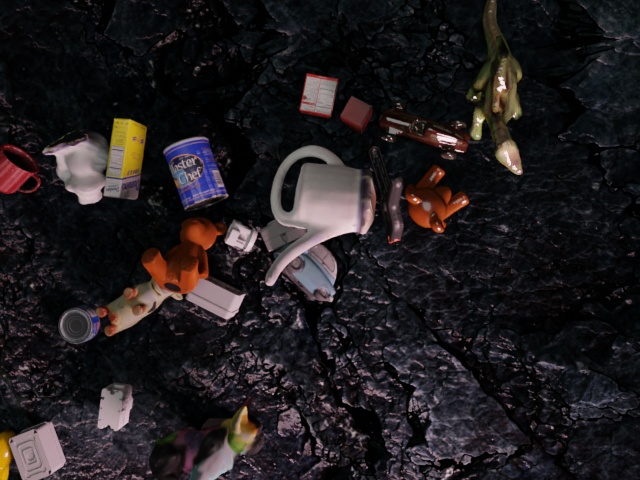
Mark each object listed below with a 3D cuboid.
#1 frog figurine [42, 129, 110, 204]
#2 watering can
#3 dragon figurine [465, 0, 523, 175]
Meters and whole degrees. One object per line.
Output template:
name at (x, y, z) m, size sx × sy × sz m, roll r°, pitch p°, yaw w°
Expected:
frog figurine at (-0.539, -0.170, 1.194) m, size 0.137 × 0.125 × 0.156 m, roll -23°, pitch 124°, yaw -3°
watering can at (0.003, -0.054, 1.081) m, size 0.224 × 0.102 × 0.355 m, roll 6°, pitch 60°, yaw 2°
dragon figurine at (0.361, -0.332, 1.028) m, size 0.122 × 0.243 × 0.410 m, roll -5°, pitch 91°, yaw 11°
